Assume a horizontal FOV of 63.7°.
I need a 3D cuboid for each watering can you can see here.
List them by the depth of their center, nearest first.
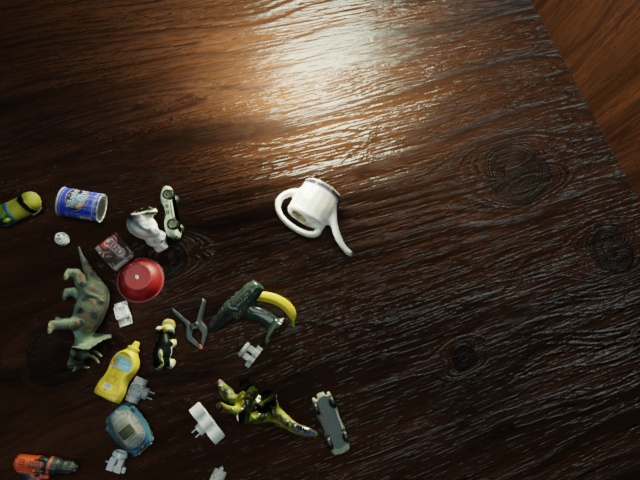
[{"bbox_3d":[0.006,-0.097,1.923,0.348,0.228,0.102,29,-21,3],"label":"watering can"}]

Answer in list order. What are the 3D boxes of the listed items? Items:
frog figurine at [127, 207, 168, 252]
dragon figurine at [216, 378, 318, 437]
[{"bbox_3d":[-0.606,-0.028,1.807,0.137,0.158,0.124,1,17,37],"label":"frog figurine"},{"bbox_3d":[-0.170,0.535,1.606,0.412,0.124,0.238,21,-19,22],"label":"dragon figurine"}]
